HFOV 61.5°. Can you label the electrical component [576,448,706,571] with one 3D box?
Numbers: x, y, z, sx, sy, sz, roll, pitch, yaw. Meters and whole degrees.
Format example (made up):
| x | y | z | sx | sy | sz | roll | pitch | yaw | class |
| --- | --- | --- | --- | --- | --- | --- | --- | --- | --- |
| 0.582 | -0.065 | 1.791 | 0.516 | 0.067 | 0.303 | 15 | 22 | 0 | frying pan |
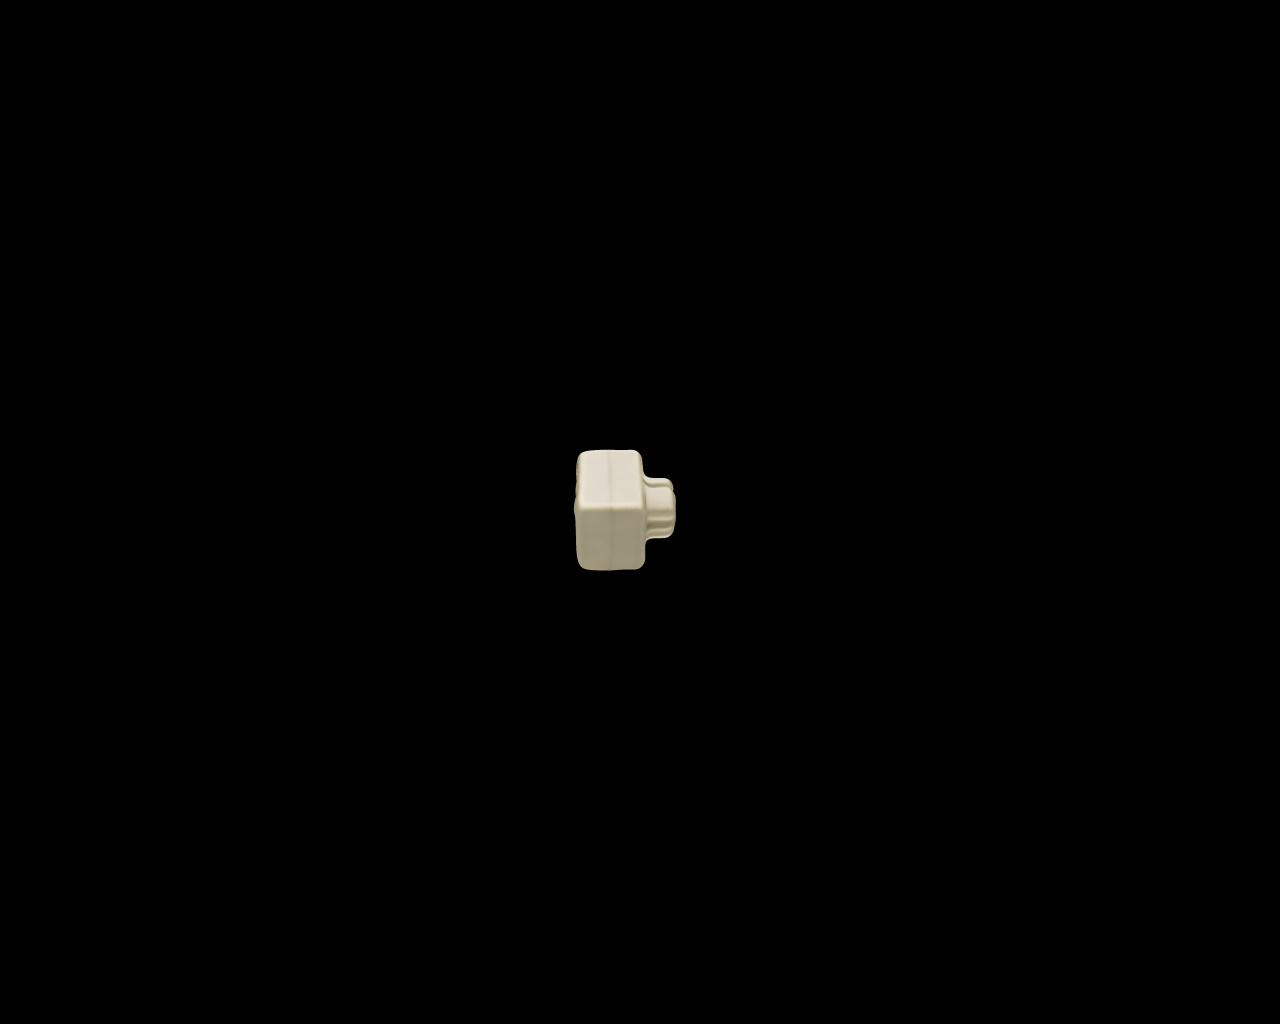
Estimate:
| x | y | z | sx | sy | sz | roll | pitch | yaw | class |
| --- | --- | --- | --- | --- | --- | --- | --- | --- | --- |
| 0.001 | -0.003 | 0.650 | 0.077 | 0.047 | 0.066 | -1 | 35 | -2 | electrical component |
